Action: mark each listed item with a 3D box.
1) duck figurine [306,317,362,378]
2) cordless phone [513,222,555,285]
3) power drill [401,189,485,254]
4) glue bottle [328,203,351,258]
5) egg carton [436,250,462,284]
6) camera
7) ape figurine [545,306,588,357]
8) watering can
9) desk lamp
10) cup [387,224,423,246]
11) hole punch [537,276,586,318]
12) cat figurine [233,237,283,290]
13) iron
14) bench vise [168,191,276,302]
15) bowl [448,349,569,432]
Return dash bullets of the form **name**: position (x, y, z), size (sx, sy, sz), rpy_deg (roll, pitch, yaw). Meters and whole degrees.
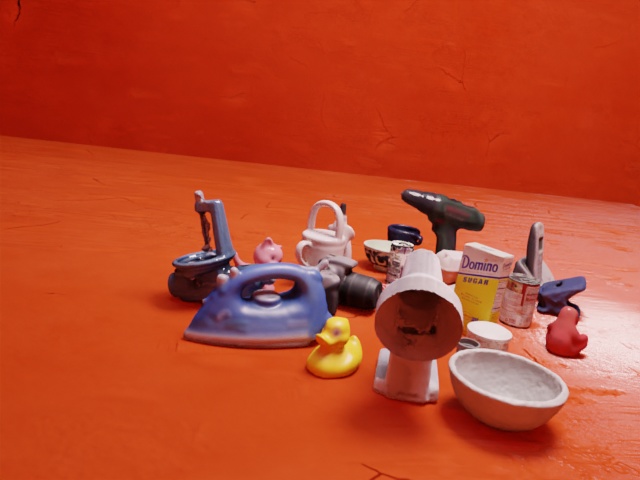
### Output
- **duck figurine**: position (0.028, 0.164, 0.917), size (0.077, 0.086, 0.105), rpy_deg (21, 20, 41)
- **cordless phone**: position (0.550, 0.043, 1.440), size (0.093, 0.185, 0.148), rpy_deg (17, 18, 32)
- **power drill**: position (0.313, -0.021, 1.518), size (0.229, 0.208, 0.075), rpy_deg (7, 15, -3)
- **glue bottle**: position (0.045, -0.006, 1.397), size (0.077, 0.173, 0.037), rpy_deg (17, 18, 33)
- **egg carton**: position (0.366, 0.072, 1.465), size (0.150, 0.069, 0.107), rpy_deg (5, 15, -9)
- **camera**: position (0.052, 0.092, 1.170), size (0.136, 0.101, 0.143), rpy_deg (14, 16, 22)
- **ape figurine**: position (0.473, 0.172, 1.099), size (0.076, 0.092, 0.077), rpy_deg (-2, 18, -33)
- **watering can**: position (0.010, 0.004, 1.299), size (0.100, 0.194, 0.173), rpy_deg (12, 15, 17)
- **desk lamp**: position (0.138, 0.130, 0.850), size (0.118, 0.213, 0.203), rpy_deg (9, 15, 7)
- **cup**: position (0.233, 0.014, 1.566), size (0.092, 0.095, 0.117), rpy_deg (-4, 19, -37)
- **hole punch**: position (0.558, 0.124, 1.327), size (0.100, 0.091, 0.109), rpy_deg (13, 16, 20)
- **cat figurine**: position (-0.131, 0.048, 1.214), size (0.128, 0.118, 0.067), rpy_deg (-2, 17, -32)
- **iron**: position (-0.099, 0.100, 0.984), size (0.259, 0.141, 0.118), rpy_deg (1, 16, -24)
- **bench vise**: position (-0.180, 0.022, 1.084), size (0.207, 0.220, 0.121), rpy_deg (7, 15, -3)
- **bowl**: position (0.263, 0.226, 0.826), size (0.167, 0.075, 0.167), rpy_deg (7, 15, -2)
